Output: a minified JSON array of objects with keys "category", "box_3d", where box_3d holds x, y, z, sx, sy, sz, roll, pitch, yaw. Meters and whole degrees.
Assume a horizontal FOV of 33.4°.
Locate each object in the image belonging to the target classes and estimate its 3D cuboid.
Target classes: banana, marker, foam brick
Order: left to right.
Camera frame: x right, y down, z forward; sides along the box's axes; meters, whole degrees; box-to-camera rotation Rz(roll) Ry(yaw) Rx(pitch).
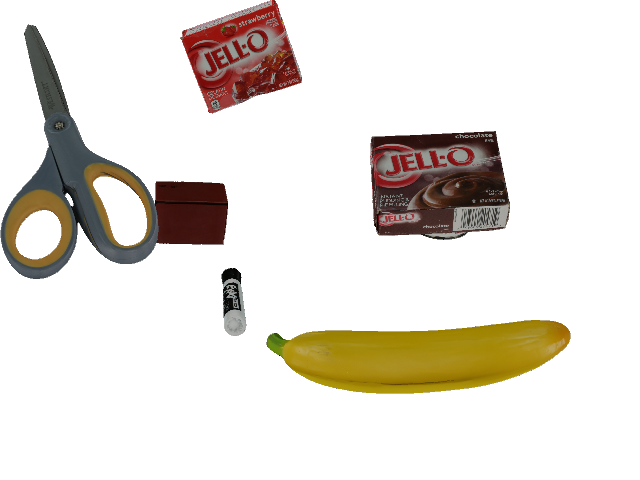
[{"category":"foam brick","box_3d":[-0.142,-0.030,1.157,0.078,0.051,0.053,1,27,-9]},{"category":"marker","box_3d":[-0.078,0.052,0.950,0.020,0.020,0.121,0,19,-6]},{"category":"banana","box_3d":[0.062,0.069,0.669,0.198,0.037,0.069,0,25,2]}]

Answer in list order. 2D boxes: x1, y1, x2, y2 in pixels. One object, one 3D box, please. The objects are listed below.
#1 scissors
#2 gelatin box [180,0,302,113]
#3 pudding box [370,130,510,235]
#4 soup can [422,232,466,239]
[{"category":"scissors","box_3d":[-0.168,-0.051,0.634,0.096,0.202,0.016,-31,-31,-18]},{"category":"gelatin box","box_3d":[-0.069,-0.161,0.936,0.089,0.073,0.030,-18,23,5]},{"category":"pudding box","box_3d":[0.101,-0.050,0.919,0.113,0.090,0.039,-1,-40,-1]},{"category":"soup can","box_3d":[0.147,-0.061,1.268,0.068,0.102,0.068,0,27,0]}]
